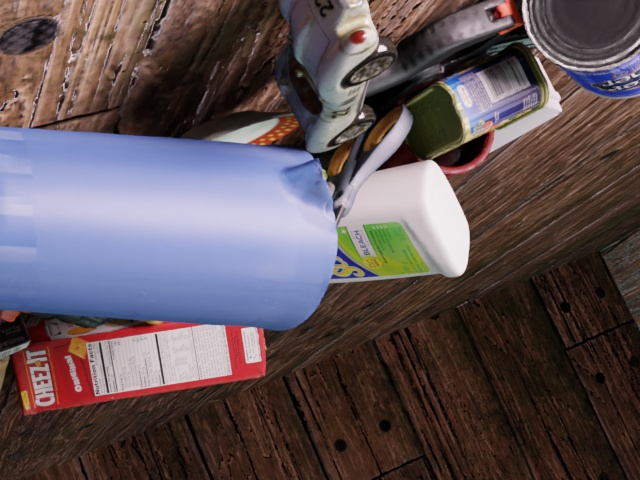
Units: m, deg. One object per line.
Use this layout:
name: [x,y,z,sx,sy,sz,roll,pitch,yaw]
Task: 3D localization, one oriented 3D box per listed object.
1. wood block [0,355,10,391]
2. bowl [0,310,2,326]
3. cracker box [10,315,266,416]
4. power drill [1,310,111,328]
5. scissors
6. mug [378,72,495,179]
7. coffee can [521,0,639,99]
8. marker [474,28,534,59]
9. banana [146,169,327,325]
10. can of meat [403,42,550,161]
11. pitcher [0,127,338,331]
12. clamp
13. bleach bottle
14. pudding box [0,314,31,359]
wood block: [-0.341,0.105,0.952,0.090,0.091,0.206,-19,168,-25]
bowl: [-0.284,0.059,0.675,0.162,0.162,0.055,-22,-153,-9]
cracker box: [-0.160,0.091,0.978,0.213,0.072,0.164,-9,-169,-4]
power drill: [-0.260,0.075,0.778,0.188,0.057,0.184,-53,136,4]
scissors: [0.031,-0.043,0.812,0.096,0.016,0.201,-39,-159,25]
mug: [0.102,-0.101,0.953,0.117,0.093,0.082,-57,-172,-21]
coffee can: [0.219,-0.168,0.811,0.103,0.103,0.140,-28,168,21]
marker: [0.148,-0.164,0.894,0.120,0.020,0.020,-17,167,-33]
banana: [-0.085,-0.014,0.883,0.198,0.070,0.037,-42,135,13]
can of meat: [0.120,-0.109,0.860,0.083,0.057,0.102,-26,180,-22]
pitcher: [-0.124,-0.002,0.702,0.242,0.149,0.145,4,-168,-36]
clamp: [0.068,-0.135,0.810,0.172,0.039,0.120,-30,177,33]
bleach bottle: [-0.006,0.001,0.921,0.251,0.068,0.102,-11,134,25]
pudding box: [-0.298,0.063,0.843,0.113,0.090,0.039,-20,170,-25]
